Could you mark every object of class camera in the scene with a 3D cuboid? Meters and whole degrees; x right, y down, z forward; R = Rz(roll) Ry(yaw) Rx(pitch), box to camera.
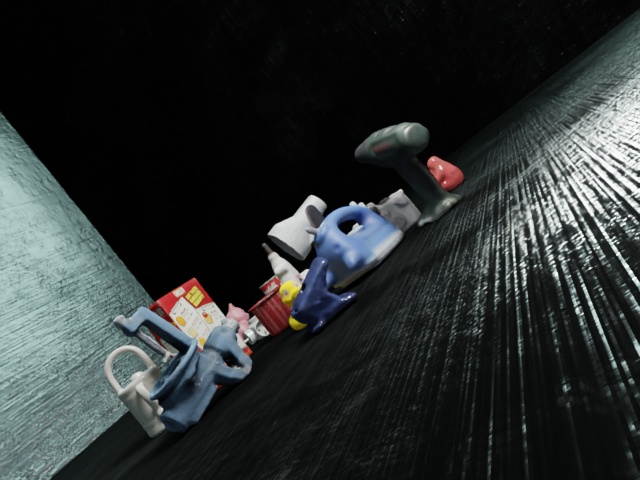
[{"bbox_3d":[0.146,-0.048,1.318,0.143,0.101,0.137,-39,1,4],"label":"camera"}]

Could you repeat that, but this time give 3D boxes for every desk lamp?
[{"bbox_3d":[-0.007,-0.003,1.577,0.203,0.213,0.118,-39,1,-13],"label":"desk lamp"}]

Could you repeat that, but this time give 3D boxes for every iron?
[{"bbox_3d":[0.072,-0.012,1.148,0.118,0.141,0.259,-38,1,38],"label":"iron"}]

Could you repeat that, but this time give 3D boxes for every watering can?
[{"bbox_3d":[-0.381,0.315,1.222,0.101,0.194,0.172,-40,2,-41],"label":"watering can"}]

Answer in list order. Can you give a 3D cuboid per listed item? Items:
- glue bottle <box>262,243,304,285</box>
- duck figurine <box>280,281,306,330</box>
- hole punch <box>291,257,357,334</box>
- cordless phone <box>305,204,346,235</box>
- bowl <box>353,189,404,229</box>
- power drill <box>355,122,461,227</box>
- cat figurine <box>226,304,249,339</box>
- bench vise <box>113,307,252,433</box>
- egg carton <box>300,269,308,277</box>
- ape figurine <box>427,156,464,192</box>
[{"bbox_3d":[-0.064,0.076,1.178,0.037,0.173,0.078,-38,1,6],"label":"glue bottle"},{"bbox_3d":[-0.041,0.116,1.073,0.078,0.086,0.104,-39,1,-17],"label":"duck figurine"},{"bbox_3d":[-0.008,0.089,0.920,0.101,0.091,0.108,-39,1,-13],"label":"hole punch"},{"bbox_3d":[0.012,0.005,1.320,0.094,0.185,0.148,-38,1,13],"label":"cordless phone"},{"bbox_3d":[0.171,-0.055,1.508,0.167,0.075,0.167,-39,1,1],"label":"bowl"},{"bbox_3d":[0.168,-0.131,1.119,0.076,0.208,0.229,-39,1,-20],"label":"power drill"},{"bbox_3d":[-0.236,0.240,1.658,0.067,0.118,0.128,-39,1,0],"label":"cat figurine"},{"bbox_3d":[-0.241,0.191,0.992,0.121,0.220,0.208,-38,1,31],"label":"bench vise"},{"bbox_3d":[-0.057,0.133,1.369,0.150,0.069,0.107,-38,1,28],"label":"egg carton"},{"bbox_3d":[0.291,-0.160,1.363,0.078,0.092,0.076,-39,1,-28],"label":"ape figurine"}]
